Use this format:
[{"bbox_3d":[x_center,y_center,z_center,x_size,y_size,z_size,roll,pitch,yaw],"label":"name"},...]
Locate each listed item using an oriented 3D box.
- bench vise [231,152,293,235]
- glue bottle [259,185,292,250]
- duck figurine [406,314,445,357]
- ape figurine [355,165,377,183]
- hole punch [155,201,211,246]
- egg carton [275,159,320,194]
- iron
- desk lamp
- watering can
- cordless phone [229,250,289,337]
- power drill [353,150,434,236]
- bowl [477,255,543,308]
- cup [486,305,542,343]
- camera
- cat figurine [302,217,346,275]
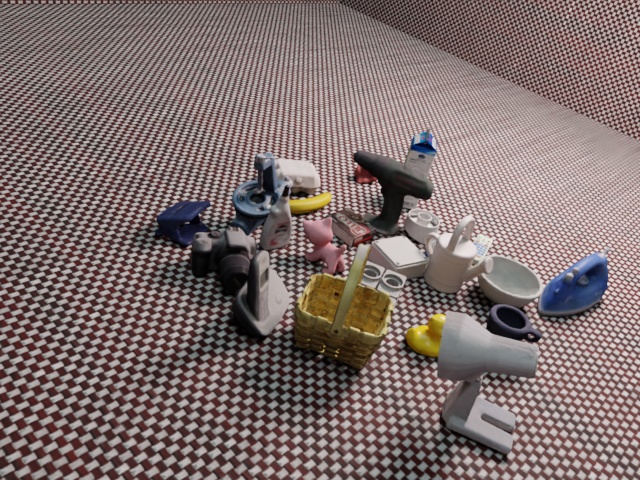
[{"bbox_3d":[-0.140,-0.134,1.410,0.121,0.220,0.207,18,34,4],"label":"bench vise"},{"bbox_3d":[-0.095,-0.056,1.358,0.078,0.173,0.037,-17,45,-38],"label":"glue bottle"},{"bbox_3d":[0.239,0.194,1.212,0.105,0.086,0.077,8,35,-11],"label":"duck figurine"},{"bbox_3d":[0.152,-0.224,1.772,0.077,0.092,0.076,22,34,10],"label":"ape figurine"},{"bbox_3d":[-0.320,-0.053,1.337,0.101,0.091,0.109,24,35,12],"label":"hole punch"},{"bbox_3d":[-0.076,-0.181,1.637,0.151,0.069,0.107,1,36,-20],"label":"egg carton"},{"bbox_3d":[0.655,0.102,1.462,0.259,0.141,0.118,-18,46,-39],"label":"iron"},{"bbox_3d":[0.291,0.248,1.040,0.203,0.213,0.118,22,34,10],"label":"desk lamp"},{"bbox_3d":[0.336,0.030,1.390,0.172,0.194,0.101,22,34,10],"label":"watering can"},{"bbox_3d":[-0.108,0.086,1.138,0.094,0.185,0.148,21,34,8],"label":"cordless phone"},{"bbox_3d":[0.177,-0.122,1.531,0.229,0.208,0.075,14,34,-3],"label":"power drill"},{"bbox_3d":[0.460,0.116,1.424,0.167,0.075,0.167,11,34,-7],"label":"bowl"},{"bbox_3d":[0.413,0.209,1.253,0.117,0.095,0.092,26,35,16],"label":"cup"},{"bbox_3d":[-0.202,0.041,1.240,0.143,0.101,0.136,2,36,-19],"label":"camera"},{"bbox_3d":[0.013,0.005,1.364,0.127,0.118,0.067,37,39,29],"label":"cat figurine"}]
